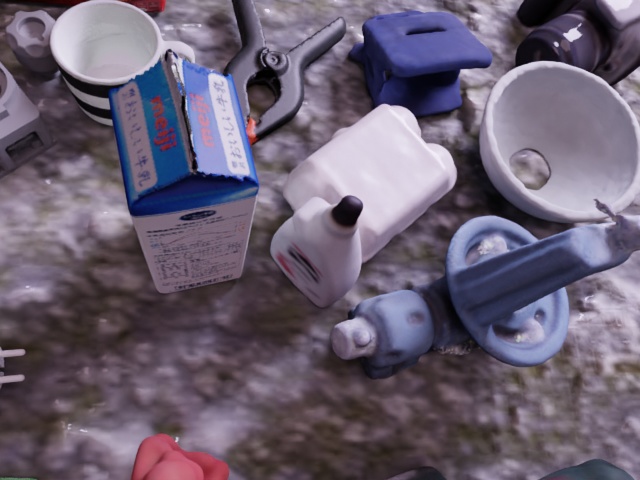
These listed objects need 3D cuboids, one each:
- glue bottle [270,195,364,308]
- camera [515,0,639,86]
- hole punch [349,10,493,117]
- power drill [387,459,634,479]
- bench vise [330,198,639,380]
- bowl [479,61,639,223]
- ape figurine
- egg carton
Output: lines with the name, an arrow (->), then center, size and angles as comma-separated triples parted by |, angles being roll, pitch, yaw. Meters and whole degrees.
glue bottle -> 0.004, 0.002, 0.434 | 0.078, 0.173, 0.037 | 43, 69, 5
camera -> 0.270, -0.228, 0.604 | 0.137, 0.100, 0.143 | -30, 80, -19
hole punch -> 0.096, -0.183, 0.558 | 0.109, 0.091, 0.101 | -12, 75, -15
power drill -> 0.078, 0.200, 0.365 | 0.230, 0.208, 0.075 | -14, 75, -16
bench vise -> 0.121, 0.051, 0.417 | 0.208, 0.219, 0.121 | -33, 81, -20
bowl -> 0.223, -0.085, 0.561 | 0.167, 0.074, 0.167 | 4, 71, -11
ape figurine -> -0.102, 0.172, 0.399 | 0.076, 0.092, 0.078 | -30, 80, -19
egg carton -> 0.046, -0.053, 0.516 | 0.150, 0.069, 0.107 | -40, 83, -20
